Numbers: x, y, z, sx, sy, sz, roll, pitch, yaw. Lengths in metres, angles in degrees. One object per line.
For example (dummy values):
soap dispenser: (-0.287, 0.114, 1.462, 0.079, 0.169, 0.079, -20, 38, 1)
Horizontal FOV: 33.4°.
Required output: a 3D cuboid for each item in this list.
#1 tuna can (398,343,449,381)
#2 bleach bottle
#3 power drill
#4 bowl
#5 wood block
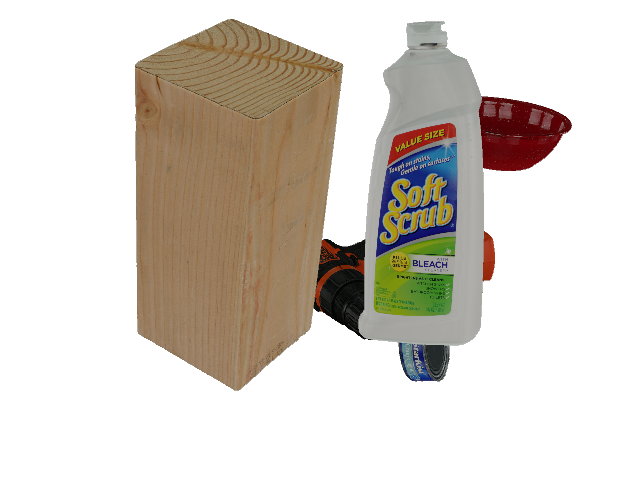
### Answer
tuna can: (0.121, 0.121, 1.243, 0.034, 0.086, 0.086, -5, -2, 25)
bleach bottle: (0.078, -0.046, 0.848, 0.103, 0.251, 0.068, 3, 15, 21)
power drill: (0.074, 0.027, 1.042, 0.187, 0.057, 0.185, -13, 29, -23)
bowl: (0.208, -0.122, 1.246, 0.162, 0.055, 0.162, 4, 23, -2)
wood block: (-0.055, -0.020, 0.677, 0.091, 0.206, 0.090, 27, 41, 25)
